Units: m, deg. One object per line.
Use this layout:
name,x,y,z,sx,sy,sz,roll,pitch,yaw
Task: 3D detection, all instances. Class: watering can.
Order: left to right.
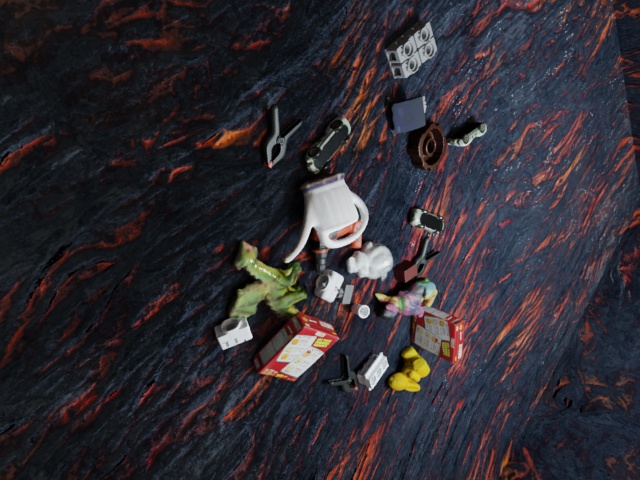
watering can,0.005,-0.076,1.515,0.351,0.103,0.224,-22,91,-37

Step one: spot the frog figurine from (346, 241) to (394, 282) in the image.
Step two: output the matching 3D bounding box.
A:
frog figurine,0.166,0.067,1.746,0.158,0.121,0.140,17,57,-35

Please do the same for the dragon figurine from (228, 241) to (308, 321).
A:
dragon figurine,-0.155,0.177,1.508,0.244,0.124,0.402,-19,118,-19
